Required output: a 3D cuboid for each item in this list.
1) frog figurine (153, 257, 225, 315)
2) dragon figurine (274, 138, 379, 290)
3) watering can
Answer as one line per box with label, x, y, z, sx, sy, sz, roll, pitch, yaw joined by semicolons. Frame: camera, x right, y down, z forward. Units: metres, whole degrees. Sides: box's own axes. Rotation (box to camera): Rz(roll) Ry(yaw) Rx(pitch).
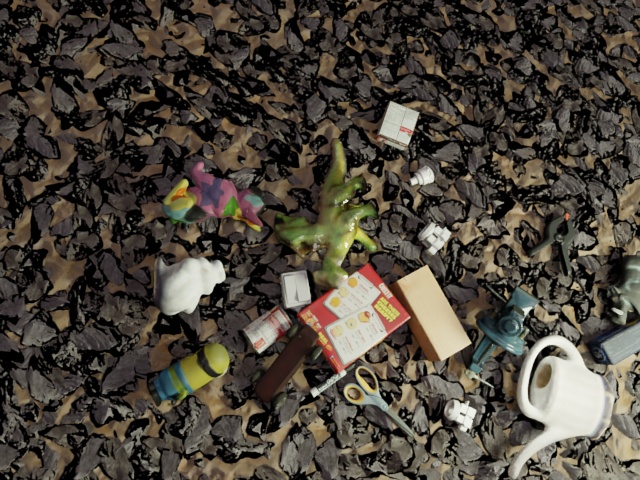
frog figurine;-0.295;0.104;1.169;0.159;0.124;0.135;2;108;-17
dragon figurine;0.004;-0.064;1.266;0.243;0.119;0.418;-16;61;-9
watering can;0.561;0.406;1.213;0.224;0.103;0.352;21;73;-3
